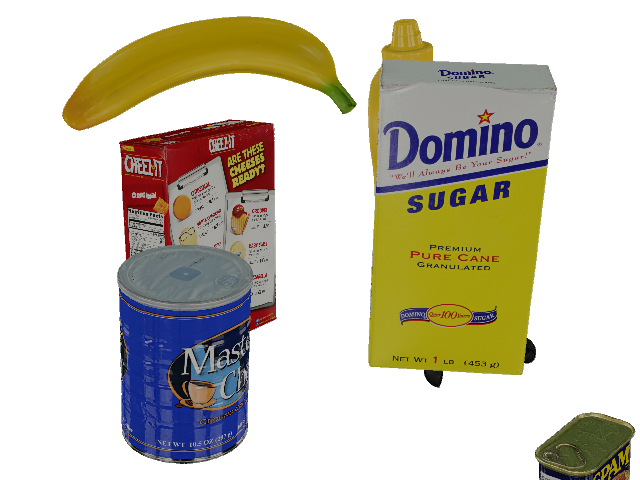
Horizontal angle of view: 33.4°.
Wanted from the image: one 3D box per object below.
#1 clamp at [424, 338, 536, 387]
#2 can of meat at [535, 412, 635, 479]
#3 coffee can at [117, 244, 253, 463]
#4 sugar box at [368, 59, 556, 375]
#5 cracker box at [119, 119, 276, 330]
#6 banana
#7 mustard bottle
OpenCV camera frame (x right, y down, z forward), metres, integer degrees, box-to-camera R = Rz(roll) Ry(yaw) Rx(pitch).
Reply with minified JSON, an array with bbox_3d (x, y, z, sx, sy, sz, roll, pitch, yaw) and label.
[{"bbox_3d":[0.138,0.074,1.074,0.120,0.039,0.171,0,44,-21],"label":"clamp"},{"bbox_3d":[0.236,0.215,0.952,0.058,0.084,0.101,13,26,40],"label":"can of meat"},{"bbox_3d":[-0.106,0.087,0.837,0.103,0.140,0.103,3,24,-1],"label":"coffee can"},{"bbox_3d":[0.075,-0.010,0.599,0.093,0.176,0.048,2,29,4],"label":"sugar box"},{"bbox_3d":[-0.119,-0.004,1.069,0.072,0.214,0.163,9,18,34],"label":"cracker box"},{"bbox_3d":[-0.073,-0.114,0.704,0.197,0.069,0.037,-6,-20,-16],"label":"banana"},{"bbox_3d":[0.076,-0.085,0.877,0.058,0.191,0.096,10,28,33],"label":"mustard bottle"}]
